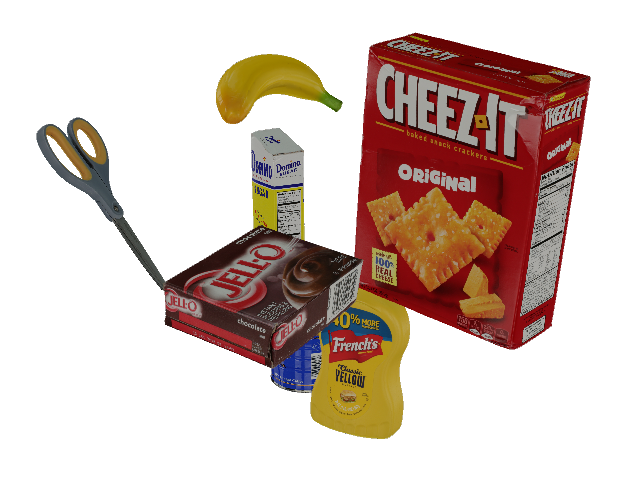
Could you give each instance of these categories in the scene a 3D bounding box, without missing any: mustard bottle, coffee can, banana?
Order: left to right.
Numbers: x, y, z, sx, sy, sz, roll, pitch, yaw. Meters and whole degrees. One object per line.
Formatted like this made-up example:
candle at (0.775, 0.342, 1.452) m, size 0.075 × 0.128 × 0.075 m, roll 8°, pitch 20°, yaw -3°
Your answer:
banana at (-0.047, -0.141, 0.968) m, size 0.070 × 0.037 × 0.197 m, roll 36°, pitch 26°, yaw 19°
coffee can at (-0.020, 0.129, 1.501) m, size 0.103 × 0.140 × 0.103 m, roll 0°, pitch 19°, yaw 0°
mustard bottle at (0.044, 0.104, 1.104) m, size 0.096 × 0.192 × 0.058 m, roll 11°, pitch 15°, yaw 26°

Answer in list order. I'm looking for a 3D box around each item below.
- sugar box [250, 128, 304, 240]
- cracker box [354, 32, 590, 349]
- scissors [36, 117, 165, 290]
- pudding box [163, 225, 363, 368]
sugar box at (-0.053, -0.039, 1.300) m, size 0.048 × 0.176 × 0.093 m, roll -11°, pitch 26°, yaw -17°
cracker box at (0.111, -0.040, 0.847) m, size 0.164 × 0.214 × 0.071 m, roll 22°, pitch 32°, yaw 35°
scissors at (-0.212, -0.046, 1.093) m, size 0.016 × 0.201 × 0.096 m, roll -28°, pitch 26°, yaw 27°
pudding box at (-0.037, 0.035, 0.724) m, size 0.090 × 0.039 × 0.113 m, roll 19°, pitch 29°, yaw 27°
